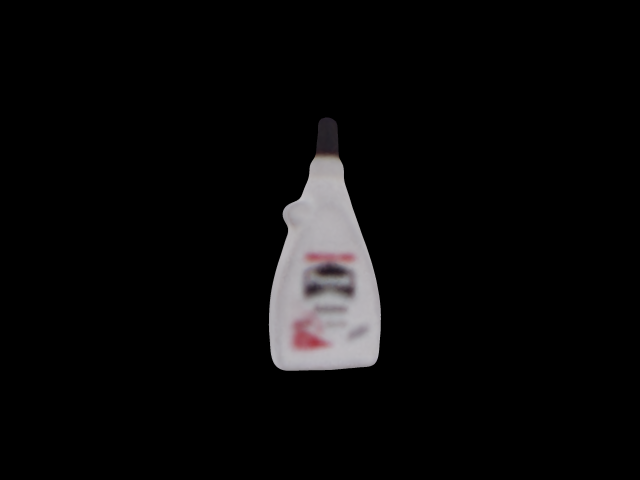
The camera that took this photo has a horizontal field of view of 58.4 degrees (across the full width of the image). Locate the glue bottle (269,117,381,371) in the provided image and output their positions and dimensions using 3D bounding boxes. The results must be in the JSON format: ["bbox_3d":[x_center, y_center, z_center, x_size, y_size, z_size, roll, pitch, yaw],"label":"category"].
[{"bbox_3d":[0.004,0.001,0.400,0.078,0.173,0.037,0,0,-15],"label":"glue bottle"}]
